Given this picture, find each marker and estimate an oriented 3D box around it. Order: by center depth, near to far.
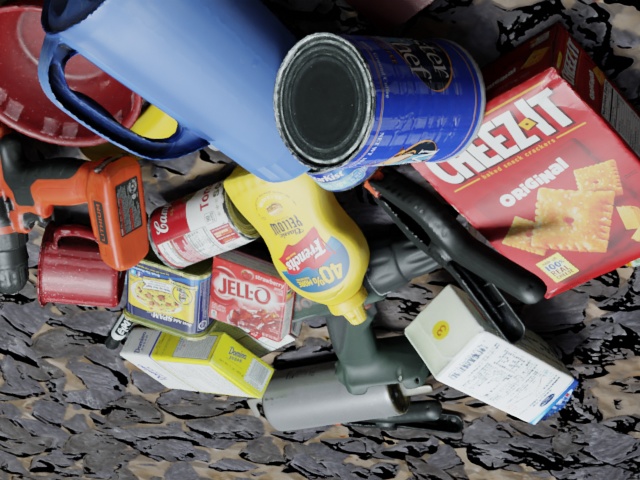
[{"bbox_3d":[-0.233,0.099,1.278,0.020,0.020,0.121,22,140,-16],"label":"marker"}]

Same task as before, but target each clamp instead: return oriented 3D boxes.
[{"bbox_3d":[0.124,0.005,0.978,0.210,0.036,0.164,46,169,9],"label":"clamp"},{"bbox_3d":[0.095,0.223,1.343,0.172,0.039,0.120,-2,154,31],"label":"clamp"}]

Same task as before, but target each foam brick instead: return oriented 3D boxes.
[{"bbox_3d":[0.062,-0.206,0.810,0.053,0.051,0.078,34,136,-29],"label":"foam brick"}]

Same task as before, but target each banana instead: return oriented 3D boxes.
[{"bbox_3d":[-0.163,-0.113,0.985,0.198,0.037,0.069,-23,131,34],"label":"banana"}]

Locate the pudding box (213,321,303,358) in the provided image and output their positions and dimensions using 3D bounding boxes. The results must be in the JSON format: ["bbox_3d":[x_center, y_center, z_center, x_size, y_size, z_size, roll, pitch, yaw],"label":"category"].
[{"bbox_3d":[-0.090,0.089,1.222,0.113,0.039,0.090,35,137,-26],"label":"pudding box"}]

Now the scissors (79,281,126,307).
[{"bbox_3d":[-0.217,0.051,1.219,0.202,0.016,0.096,6,143,4],"label":"scissors"}]

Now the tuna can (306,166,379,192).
[{"bbox_3d":[0.021,-0.085,0.942,0.086,0.086,0.033,-21,134,33],"label":"tuna can"}]

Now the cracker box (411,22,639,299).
[{"bbox_3d":[0.202,-0.059,0.929,0.164,0.072,0.213,-29,120,38],"label":"cracker box"}]

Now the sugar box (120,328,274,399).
[{"bbox_3d":[-0.147,0.143,1.255,0.177,0.048,0.093,1,148,46],"label":"sugar box"}]

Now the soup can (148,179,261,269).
[{"bbox_3d":[-0.113,-0.017,1.069,0.102,0.068,0.068,-20,133,31],"label":"soup can"}]

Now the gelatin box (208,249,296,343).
[{"bbox_3d":[-0.070,0.056,1.098,0.089,0.030,0.073,19,118,21],"label":"gelatin box"}]

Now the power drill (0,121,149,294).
[{"bbox_3d":[-0.257,-0.021,1.026,0.188,0.057,0.184,8,117,23],"label":"power drill"}]

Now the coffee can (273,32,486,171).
[{"bbox_3d":[0.048,-0.108,0.835,0.140,0.103,0.103,-8,161,-46],"label":"coffee can"}]

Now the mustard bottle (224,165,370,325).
[{"bbox_3d":[-0.007,0.002,1.028,0.096,0.058,0.191,-19,112,32],"label":"mustard bottle"}]

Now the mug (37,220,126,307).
[{"bbox_3d":[-0.250,0.021,1.130,0.081,0.093,0.117,6,142,-3],"label":"mug"}]

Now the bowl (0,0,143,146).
[{"bbox_3d":[-0.227,-0.156,0.929,0.162,0.055,0.162,6,142,5],"label":"bowl"}]

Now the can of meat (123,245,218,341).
[{"bbox_3d":[-0.159,0.049,1.144,0.102,0.057,0.084,17,124,14],"label":"can of meat"}]

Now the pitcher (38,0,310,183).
[{"bbox_3d":[-0.097,-0.141,0.854,0.149,0.145,0.242,-28,132,30],"label":"pitcher"}]
